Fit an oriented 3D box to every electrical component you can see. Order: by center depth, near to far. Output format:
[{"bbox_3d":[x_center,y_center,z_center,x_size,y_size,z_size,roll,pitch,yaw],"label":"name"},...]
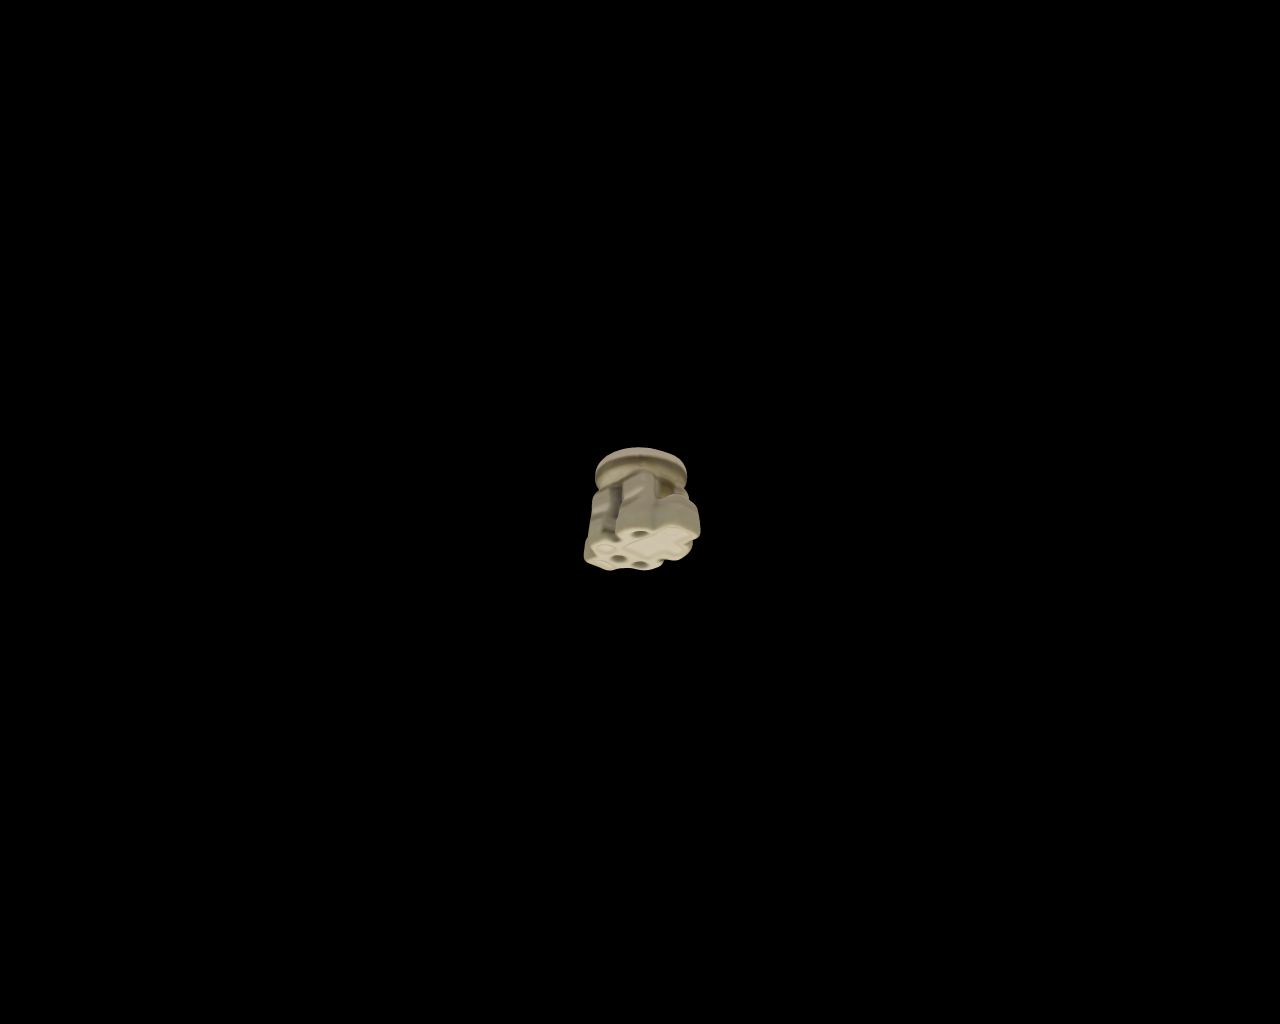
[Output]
[{"bbox_3d":[0.001,-0.003,0.650,0.078,0.057,0.058,-25,-37,38],"label":"electrical component"}]
